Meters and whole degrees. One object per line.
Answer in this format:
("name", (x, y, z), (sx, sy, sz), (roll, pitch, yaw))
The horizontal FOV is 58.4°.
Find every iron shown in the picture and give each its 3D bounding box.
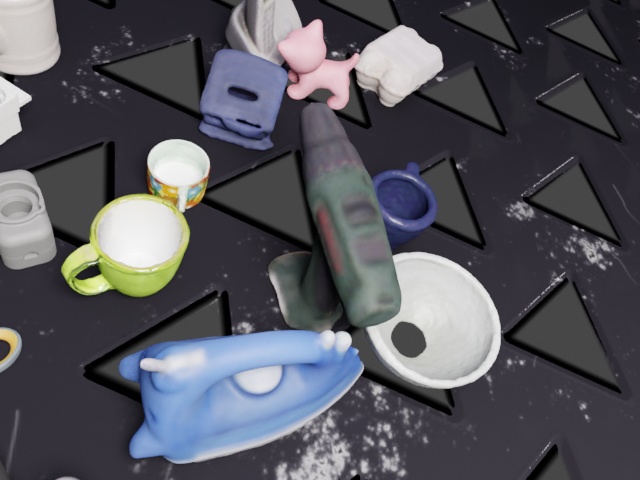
("iron", (-0.055, 0.123, 0.552), (0.259, 0.141, 0.118), (-7, 60, -22))

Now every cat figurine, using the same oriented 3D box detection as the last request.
("cat figurine", (-0.004, -0.265, 0.845), (0.128, 0.117, 0.067), (9, 55, -12))

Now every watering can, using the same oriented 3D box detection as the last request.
("watering can", (-0.382, -0.303, 0.698), (0.101, 0.194, 0.172), (1, 57, -17))

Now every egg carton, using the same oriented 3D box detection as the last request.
("egg carton", (0.128, -0.286, 0.933), (0.107, 0.069, 0.150), (40, 54, 11))

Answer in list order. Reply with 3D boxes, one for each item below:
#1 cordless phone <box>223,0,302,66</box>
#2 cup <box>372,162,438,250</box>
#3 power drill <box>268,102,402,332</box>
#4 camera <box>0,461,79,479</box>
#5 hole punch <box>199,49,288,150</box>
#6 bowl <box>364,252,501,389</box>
("cordless phone", (-0.071, -0.351, 0.838), (0.094, 0.185, 0.148), (26, 53, 1))
("cup", (0.095, -0.038, 0.739), (0.091, 0.095, 0.118), (23, 53, -2))
("power drill", (0.006, 0.002, 0.612), (0.076, 0.208, 0.229), (-11, 61, -24))
("camera", (-0.250, 0.223, 0.446), (0.143, 0.100, 0.136), (-25, 68, -30))
("hole punch", (-0.103, -0.190, 0.778), (0.109, 0.091, 0.101), (15, 54, -8))
("bowl", (0.118, 0.101, 0.666), (0.168, 0.074, 0.167), (9, 55, -12))
